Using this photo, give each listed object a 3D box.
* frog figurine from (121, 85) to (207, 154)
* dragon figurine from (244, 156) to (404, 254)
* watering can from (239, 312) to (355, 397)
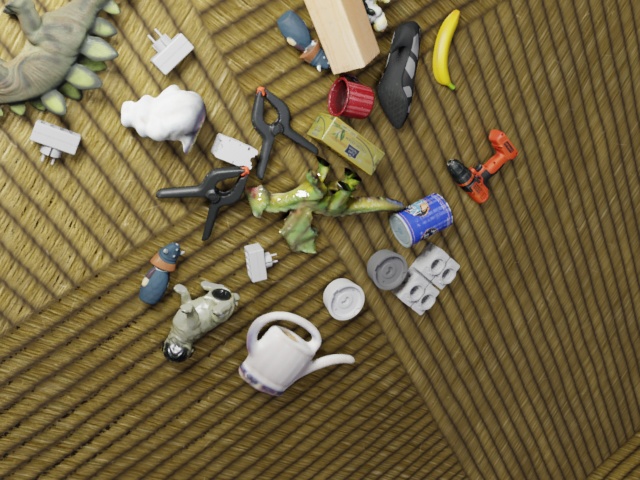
[{"bbox_3d":[-0.322,-0.265,1.068,0.158,0.121,0.140,22,65,-20],"label":"frog figurine"},{"bbox_3d":[0.004,-0.066,1.307,0.407,0.125,0.239,22,115,-27],"label":"dragon figurine"},{"bbox_3d":[-0.071,0.326,1.385,0.343,0.105,0.224,38,92,-31],"label":"watering can"}]
